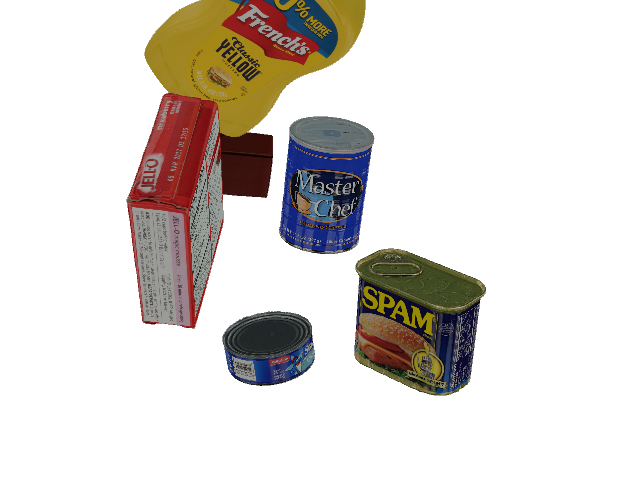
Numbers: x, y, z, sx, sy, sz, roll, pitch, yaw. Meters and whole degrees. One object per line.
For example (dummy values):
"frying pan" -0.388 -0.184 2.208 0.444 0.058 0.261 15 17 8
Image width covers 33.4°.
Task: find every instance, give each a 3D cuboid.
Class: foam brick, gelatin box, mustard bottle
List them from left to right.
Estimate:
"gelatin box" -0.068 -0.013 0.512 0.030 0.073 0.089 7 -42 3
"foam brick" -0.090 -0.082 1.136 0.078 0.051 0.053 5 30 -3
"mustard bottle" -0.027 -0.152 0.723 0.192 0.096 0.058 -33 24 35

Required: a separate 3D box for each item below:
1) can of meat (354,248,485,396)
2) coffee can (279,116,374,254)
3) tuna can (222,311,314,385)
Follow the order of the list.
"can of meat" 0.075 0.065 0.840 0.102 0.084 0.057 23 33 35
"coffee can" 0.006 -0.069 1.310 0.102 0.140 0.103 6 27 -3
"tuna can" -0.048 0.102 1.014 0.086 0.034 0.086 -6 24 3
